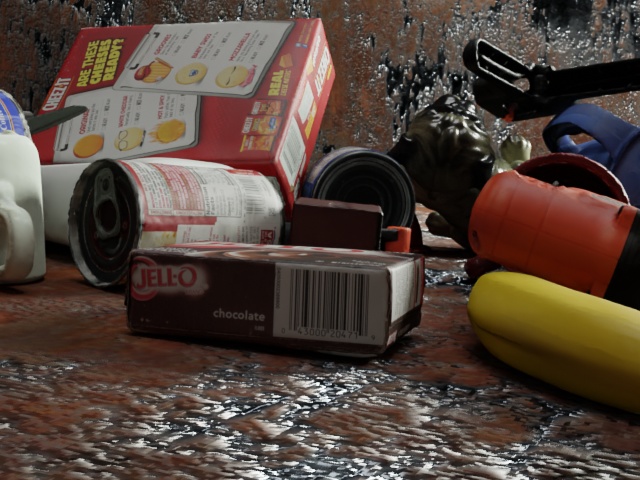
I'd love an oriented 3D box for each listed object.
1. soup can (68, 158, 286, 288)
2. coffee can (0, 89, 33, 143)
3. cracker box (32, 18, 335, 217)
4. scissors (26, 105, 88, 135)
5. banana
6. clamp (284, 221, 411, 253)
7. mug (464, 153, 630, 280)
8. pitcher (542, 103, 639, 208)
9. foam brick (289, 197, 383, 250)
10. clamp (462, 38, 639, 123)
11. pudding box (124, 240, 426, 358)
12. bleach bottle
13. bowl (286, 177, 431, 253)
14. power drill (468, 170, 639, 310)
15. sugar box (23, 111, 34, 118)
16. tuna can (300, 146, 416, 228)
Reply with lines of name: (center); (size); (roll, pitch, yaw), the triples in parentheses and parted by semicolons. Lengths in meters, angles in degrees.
soup can: (-0.078, -0.009, 0.592); (0.102, 0.068, 0.069); (1, 6, -44)
coffee can: (-0.256, -0.044, 0.625); (0.140, 0.103, 0.103); (0, 7, -45)
cracker box: (-0.109, -0.096, 0.843); (0.214, 0.164, 0.072); (0, -40, 17)
scissors: (-0.276, -0.081, 0.794); (0.202, 0.096, 0.016); (-29, 31, 24)
banana: (0.103, 0.037, 0.428); (0.069, 0.037, 0.198); (3, 5, -10)
clamp: (-0.005, 0.001, 0.738); (0.172, 0.039, 0.120); (7, 9, 32)
mug: (0.154, -0.004, 0.738); (0.117, 0.093, 0.081); (-31, -6, 9)
pitcher: (0.265, -0.043, 0.935); (0.145, 0.149, 0.243); (-5, 3, -6)
foam brick: (0.009, 0.004, 0.631); (0.053, 0.051, 0.078); (5, 5, 1)
clamp: (0.194, -0.129, 0.898); (0.164, 0.036, 0.210); (5, -4, 3)
pudding box: (-0.016, 0.022, 0.468); (0.113, 0.039, 0.090); (6, 5, 14)
bleach bottle: (-0.168, -0.024, 0.730); (0.251, 0.068, 0.102); (6, 1, 43)
bowl: (0.020, -0.024, 0.939); (0.162, 0.055, 0.162); (5, 5, -1)
power drill: (0.175, 0.013, 0.557); (0.184, 0.057, 0.187); (23, 5, 13)
sugar box: (-0.324, -0.066, 0.869); (0.176, 0.093, 0.048); (6, 6, 8)
tuna can: (0.029, -0.028, 0.818); (0.086, 0.086, 0.034); (4, 7, -14)
